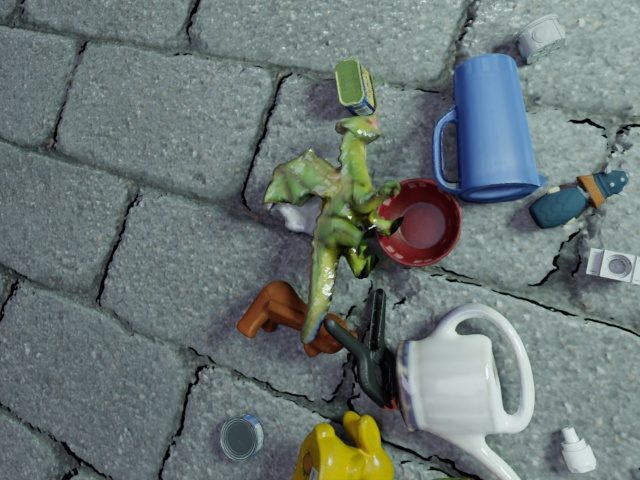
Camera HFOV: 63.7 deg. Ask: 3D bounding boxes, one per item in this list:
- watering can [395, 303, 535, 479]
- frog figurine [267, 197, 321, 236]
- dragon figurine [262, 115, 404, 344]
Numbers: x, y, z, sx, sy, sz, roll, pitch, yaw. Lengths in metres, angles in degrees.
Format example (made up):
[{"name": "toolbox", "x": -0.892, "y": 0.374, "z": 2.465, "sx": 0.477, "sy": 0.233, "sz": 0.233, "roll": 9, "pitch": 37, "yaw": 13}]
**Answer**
[{"name": "watering can", "x": 0.239, "y": 0.282, "z": 0.850, "sx": 0.223, "sy": 0.351, "sz": 0.103, "roll": -9, "pitch": 168, "yaw": 23}, {"name": "frog figurine", "x": -0.015, "y": -0.074, "z": 1.029, "sx": 0.139, "sy": 0.158, "sz": 0.122, "roll": -62, "pitch": -166, "yaw": -12}, {"name": "dragon figurine", "x": 0.003, "y": -0.047, "z": 0.925, "sx": 0.410, "sy": 0.245, "sz": 0.121, "roll": -55, "pitch": 157, "yaw": 1}]
